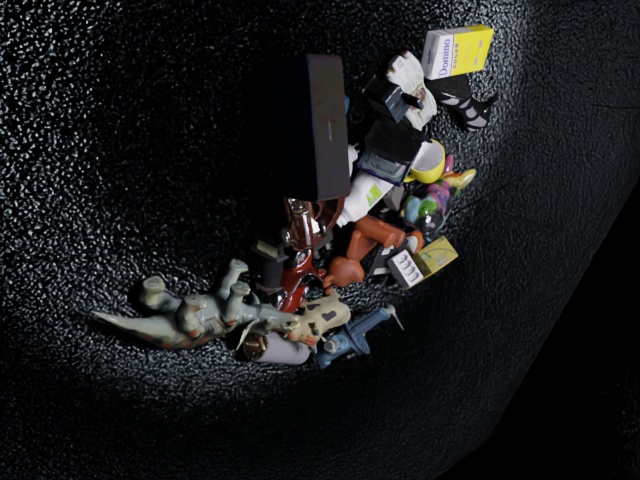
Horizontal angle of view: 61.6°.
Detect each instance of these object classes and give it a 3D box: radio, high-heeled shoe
[{"bbox_3d":[-0.023,-0.181,0.893,0.073,0.131,0.229,-11,102,-37],"label":"radio"},{"bbox_3d":[0.311,-0.312,1.262,0.249,0.086,0.145,1,153,-27],"label":"high-heeled shoe"}]

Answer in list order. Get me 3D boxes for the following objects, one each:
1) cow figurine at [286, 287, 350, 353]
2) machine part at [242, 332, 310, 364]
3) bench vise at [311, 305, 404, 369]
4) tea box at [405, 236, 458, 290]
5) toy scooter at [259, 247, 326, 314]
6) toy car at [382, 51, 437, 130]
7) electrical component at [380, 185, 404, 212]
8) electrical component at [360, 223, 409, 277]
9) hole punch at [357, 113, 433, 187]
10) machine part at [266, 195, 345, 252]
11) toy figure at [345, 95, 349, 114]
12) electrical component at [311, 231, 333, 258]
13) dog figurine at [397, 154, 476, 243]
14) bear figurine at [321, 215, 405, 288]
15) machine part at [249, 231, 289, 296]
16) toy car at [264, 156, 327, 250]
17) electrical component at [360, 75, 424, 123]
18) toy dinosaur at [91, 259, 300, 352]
[{"bbox_3d":[-0.007,0.194,1.289,0.195,0.127,0.085,-16,128,-40],"label":"cow figurine"},{"bbox_3d":[-0.101,0.255,1.283,0.243,0.079,0.079,23,103,-51],"label":"machine part"},{"bbox_3d":[0.092,0.243,1.421,0.241,0.129,0.223,-35,152,8],"label":"bench vise"},{"bbox_3d":[0.275,0.063,1.419,0.098,0.068,0.169,-31,172,-22],"label":"tea box"},{"bbox_3d":[-0.051,0.099,1.208,0.135,0.075,0.183,19,102,-51],"label":"toy scooter"},{"bbox_3d":[0.190,-0.308,1.124,0.073,0.056,0.201,-49,144,-3],"label":"toy car"},{"bbox_3d":[0.164,-0.108,1.281,0.102,0.045,0.078,41,60,-56],"label":"electrical component"},{"bbox_3d":[0.162,0.023,1.376,0.115,0.058,0.134,-2,122,-48],"label":"electrical component"},{"bbox_3d":[0.146,-0.184,1.111,0.116,0.142,0.092,-57,167,-33],"label":"hole punch"},{"bbox_3d":[-0.029,-0.063,1.106,0.179,0.056,0.179,-28,138,-29],"label":"machine part"},{"bbox_3d":[0.008,-0.207,1.023,0.064,0.058,0.154,2,124,-39],"label":"toy figure"},{"bbox_3d":[-0.002,-0.004,1.212,0.063,0.021,0.093,-35,141,-19],"label":"electrical component"},{"bbox_3d":[0.297,-0.114,1.350,0.219,0.109,0.191,-55,165,0],"label":"dog figurine"},{"bbox_3d":[0.094,0.042,1.265,0.195,0.132,0.120,-65,158,9],"label":"bear figurine"},{"bbox_3d":[-0.105,0.049,1.104,0.039,0.084,0.138,-46,147,-48],"label":"machine part"},{"bbox_3d":[-0.045,-0.081,1.001,0.089,0.053,0.202,-13,99,-7],"label":"toy car"},{"bbox_3d":[0.145,-0.270,1.058,0.048,0.119,0.074,-51,146,-1],"label":"electrical component"},{"bbox_3d":[-0.238,0.154,1.032,0.405,0.131,0.192,-6,125,-36],"label":"toy dinosaur"}]
